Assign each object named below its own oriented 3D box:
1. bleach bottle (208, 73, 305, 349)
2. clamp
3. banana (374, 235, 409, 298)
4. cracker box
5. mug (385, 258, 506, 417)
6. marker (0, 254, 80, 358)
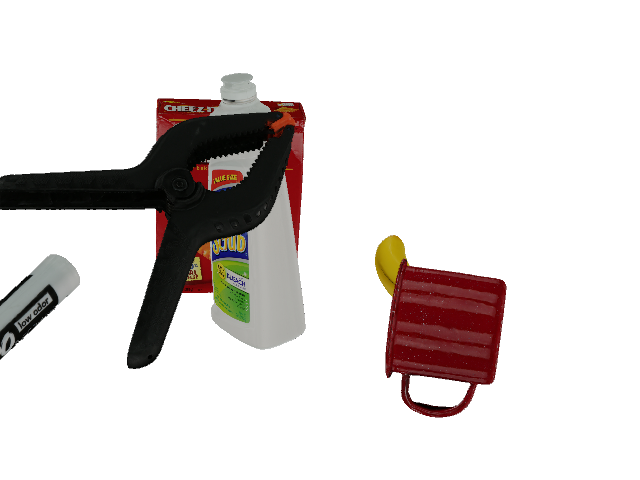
[{"bbox_3d":[-0.068,-0.030,0.979,0.068,0.251,0.103,-21,30,-31],"label":"bleach bottle"},{"bbox_3d":[-0.093,-0.018,0.717,0.209,0.165,0.036,-29,-21,-23],"label":"clamp"},{"bbox_3d":[0.102,0.044,1.203,0.069,0.037,0.198,2,24,-28],"label":"banana"},{"bbox_3d":[-0.104,-0.047,1.205,0.164,0.214,0.072,0,23,-9],"label":"cracker box"},{"bbox_3d":[0.095,0.076,0.813,0.081,0.117,0.093,8,-13,10],"label":"mug"},{"bbox_3d":[-0.145,0.049,0.441,0.020,0.020,0.121,0,36,38],"label":"marker"}]
